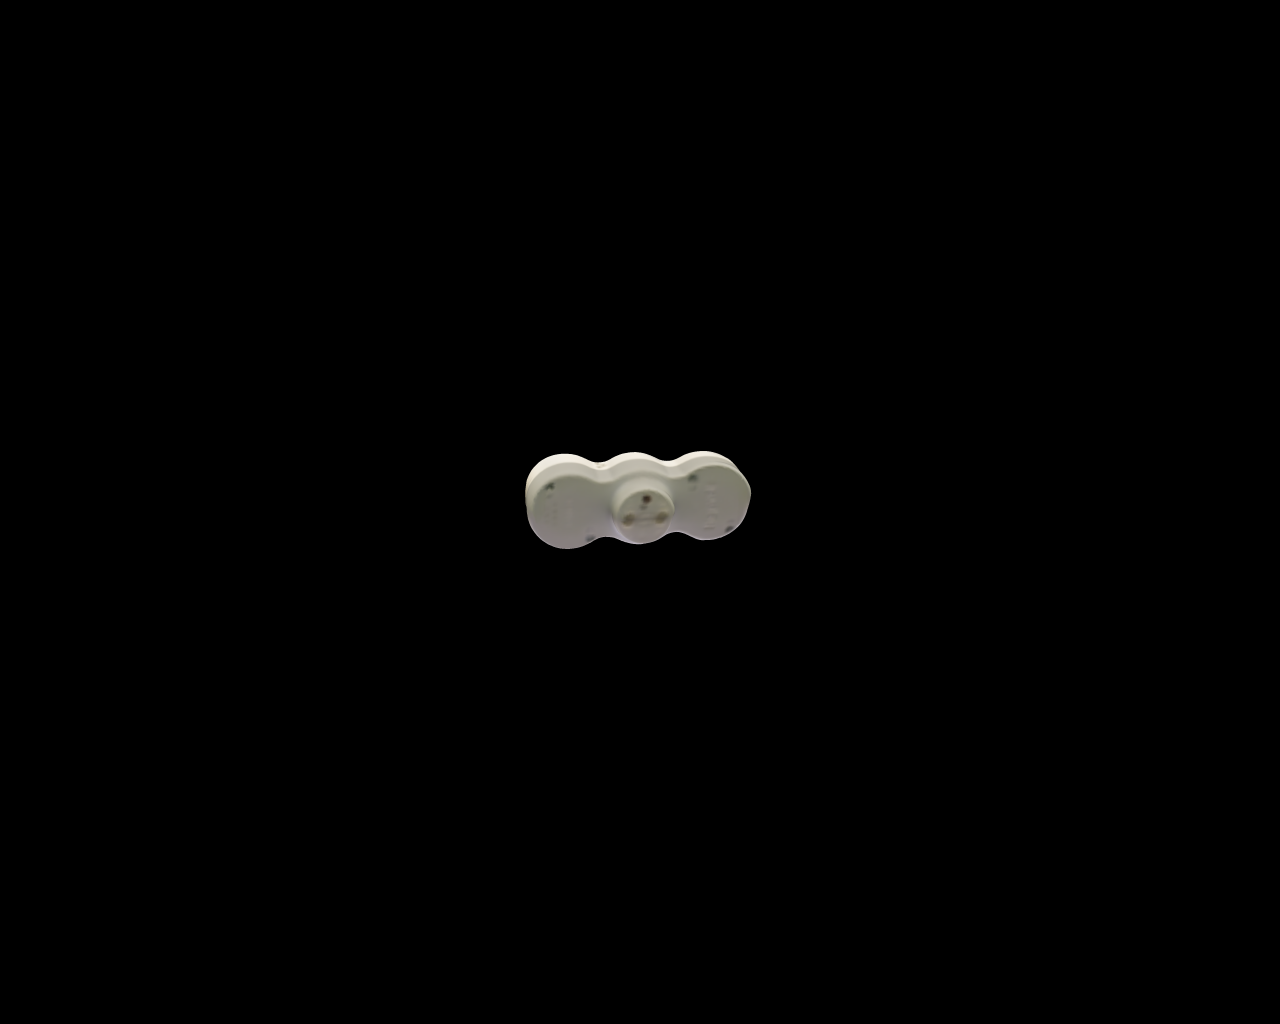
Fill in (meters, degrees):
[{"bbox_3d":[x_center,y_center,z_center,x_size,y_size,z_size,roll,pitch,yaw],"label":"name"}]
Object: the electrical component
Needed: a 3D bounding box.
[{"bbox_3d":[0.001,-0.003,0.650,0.138,0.052,0.074,-3,20,-7],"label":"electrical component"}]
